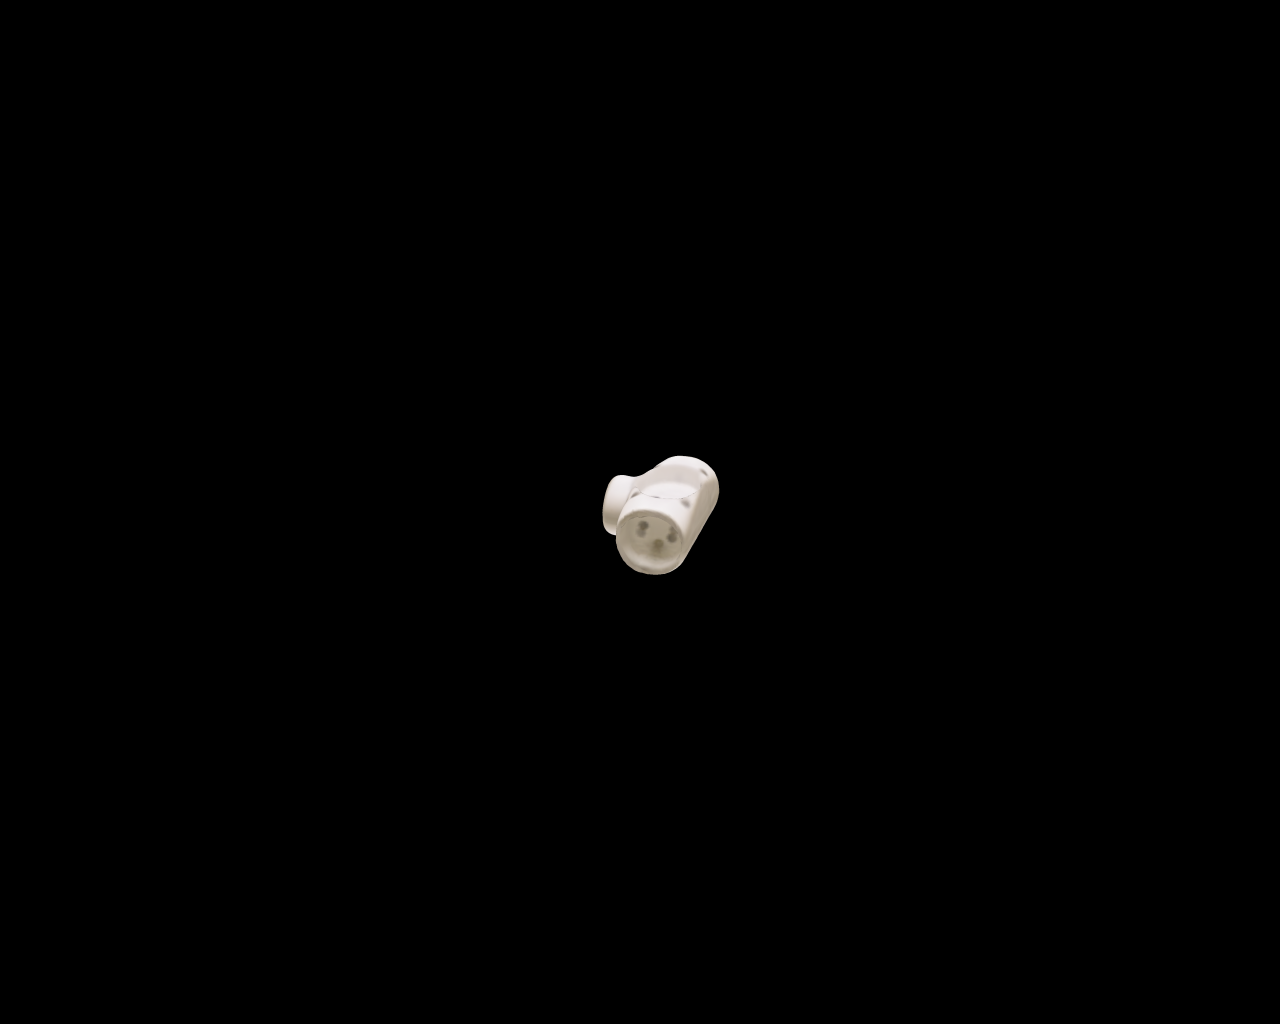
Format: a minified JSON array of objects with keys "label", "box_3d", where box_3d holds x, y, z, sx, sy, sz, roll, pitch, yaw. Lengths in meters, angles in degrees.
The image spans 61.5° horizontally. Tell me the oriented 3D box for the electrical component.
[{"label":"electrical component","box_3d":[0.001,-0.003,0.650,0.079,0.044,0.077,9,30,17]}]
